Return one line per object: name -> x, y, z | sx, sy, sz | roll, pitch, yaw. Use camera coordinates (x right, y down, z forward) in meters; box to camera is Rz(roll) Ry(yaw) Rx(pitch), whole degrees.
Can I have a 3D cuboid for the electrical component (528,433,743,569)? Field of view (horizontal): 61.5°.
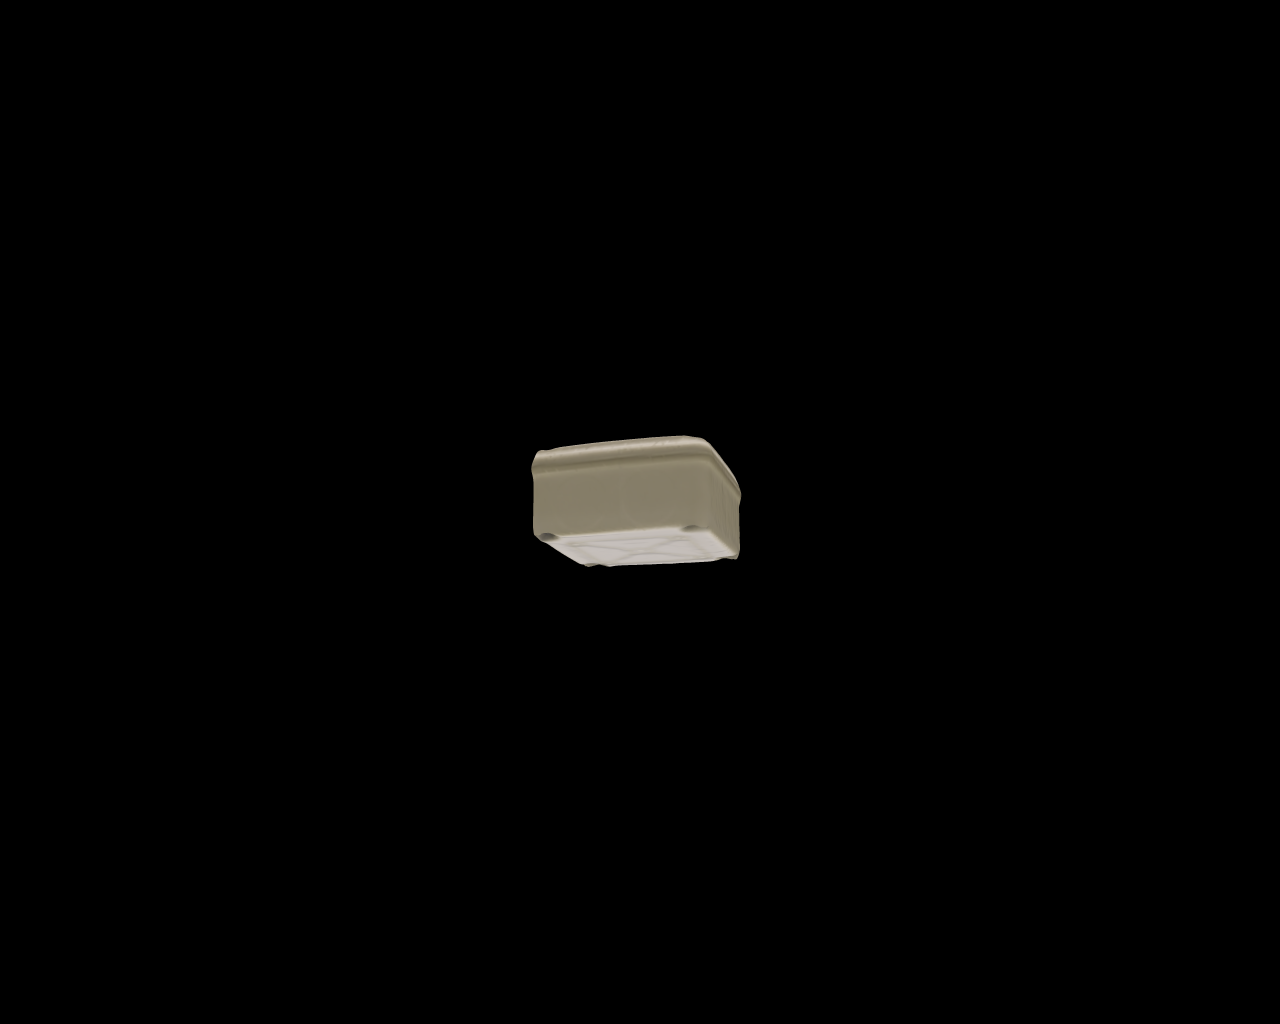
electrical component -> 0.001, -0.003, 0.650 | 0.109, 0.056, 0.108 | -4, -14, 15
